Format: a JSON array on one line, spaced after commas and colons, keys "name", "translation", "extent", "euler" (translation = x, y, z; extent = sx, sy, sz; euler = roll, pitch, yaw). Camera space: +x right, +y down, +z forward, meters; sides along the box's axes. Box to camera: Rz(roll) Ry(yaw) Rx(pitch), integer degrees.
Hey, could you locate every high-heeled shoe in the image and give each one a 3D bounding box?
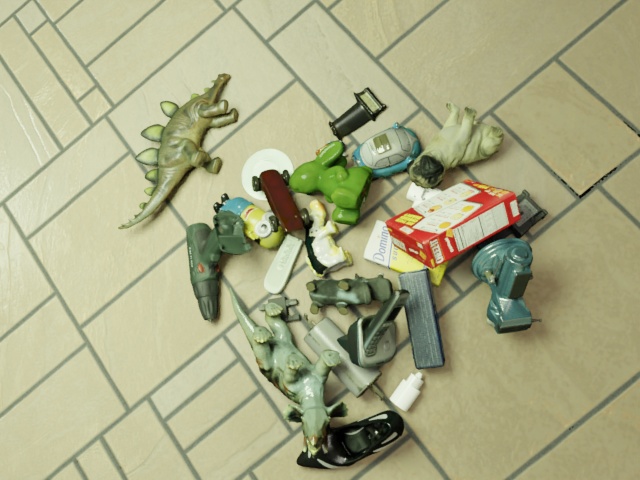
[{"name": "high-heeled shoe", "translation": [0.055, 0.409, 1.075], "extent": [0.249, 0.145, 0.086], "euler": [-27, 73, 4]}]

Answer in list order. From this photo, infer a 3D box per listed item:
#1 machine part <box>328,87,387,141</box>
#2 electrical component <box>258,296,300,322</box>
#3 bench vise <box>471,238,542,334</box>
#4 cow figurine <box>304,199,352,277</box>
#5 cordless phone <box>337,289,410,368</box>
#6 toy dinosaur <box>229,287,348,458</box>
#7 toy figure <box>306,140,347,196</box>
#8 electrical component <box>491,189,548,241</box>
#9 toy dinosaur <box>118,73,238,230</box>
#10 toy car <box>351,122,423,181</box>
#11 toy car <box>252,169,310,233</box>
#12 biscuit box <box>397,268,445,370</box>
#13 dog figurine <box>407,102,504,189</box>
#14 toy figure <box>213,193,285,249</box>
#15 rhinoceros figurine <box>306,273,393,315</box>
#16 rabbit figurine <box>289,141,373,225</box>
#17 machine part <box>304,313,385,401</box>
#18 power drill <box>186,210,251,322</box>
[{"name": "machine part", "translation": [0.083, -0.296, 1.274], "extent": [0.139, 0.039, 0.084], "euler": [-40, 82, 0]}, {"name": "electrical component", "translation": [-0.093, 0.163, 1.222], "extent": [0.094, 0.021, 0.063], "euler": [-10, 77, 10]}, {"name": "bench vise", "translation": [0.361, 0.061, 1.087], "extent": [0.129, 0.223, 0.241], "euler": [-15, 46, 4]}, {"name": "cow figurine", "translation": [-0.002, -0.004, 1.217], "extent": [0.098, 0.068, 0.167], "euler": [-28, 73, 12]}, {"name": "cordless phone", "translation": [0.134, 0.166, 1.091], "extent": [0.089, 0.146, 0.184], "euler": [46, 114, 30]}, {"name": "toy dinosaur", "translation": [-0.073, 0.268, 1.137], "extent": [0.131, 0.192, 0.405], "euler": [-15, 38, -32]}, {"name": "toy figure", "translation": [0.005, -0.174, 1.255], "extent": [0.064, 0.058, 0.154], "euler": [38, 86, -10]}, {"name": "electrical component", "translation": [0.413, -0.042, 1.144], "extent": [0.119, 0.047, 0.075], "euler": [-36, 73, 1]}, {"name": "toy dinosaur", "translation": [-0.342, -0.223, 1.319], "extent": [0.199, 0.105, 0.471], "euler": [16, 73, 22]}, {"name": "toy car", "translation": [0.149, -0.203, 1.207], "extent": [0.162, 0.103, 0.109], "euler": [-18, 74, 6]}, {"name": "toy car", "translation": [-0.089, -0.086, 1.210], "extent": [0.089, 0.053, 0.202], "euler": [-13, 51, -18]}, {"name": "biscuit box", "translation": [0.212, 0.163, 1.113], "extent": [0.063, 0.059, 0.202], "euler": [-10, 89, 17]}, {"name": "dog figurine", "translation": [0.296, -0.178, 1.169], "extent": [0.172, 0.121, 0.190], "euler": [28, 99, -15]}, {"name": "toy figure", "translation": [-0.161, -0.045, 1.252], "extent": [0.180, 0.089, 0.082], "euler": [26, 84, 24]}, {"name": "rhinoceros figurine", "translation": [0.062, 0.114, 1.160], "extent": [0.190, 0.112, 0.073], "euler": [-6, 94, 23]}, {"name": "rabbit figurine", "translation": [0.021, -0.134, 1.167], "extent": [0.170, 0.121, 0.159], "euler": [17, 73, 12]}, {"name": "machine part", "translation": [0.047, 0.248, 1.146], "extent": [0.243, 0.079, 0.079], "euler": [43, 90, 17]}, {"name": "power drill", "translation": [-0.232, 0.045, 1.208], "extent": [0.086, 0.207, 0.232], "euler": [-2, 63, -32]}]
